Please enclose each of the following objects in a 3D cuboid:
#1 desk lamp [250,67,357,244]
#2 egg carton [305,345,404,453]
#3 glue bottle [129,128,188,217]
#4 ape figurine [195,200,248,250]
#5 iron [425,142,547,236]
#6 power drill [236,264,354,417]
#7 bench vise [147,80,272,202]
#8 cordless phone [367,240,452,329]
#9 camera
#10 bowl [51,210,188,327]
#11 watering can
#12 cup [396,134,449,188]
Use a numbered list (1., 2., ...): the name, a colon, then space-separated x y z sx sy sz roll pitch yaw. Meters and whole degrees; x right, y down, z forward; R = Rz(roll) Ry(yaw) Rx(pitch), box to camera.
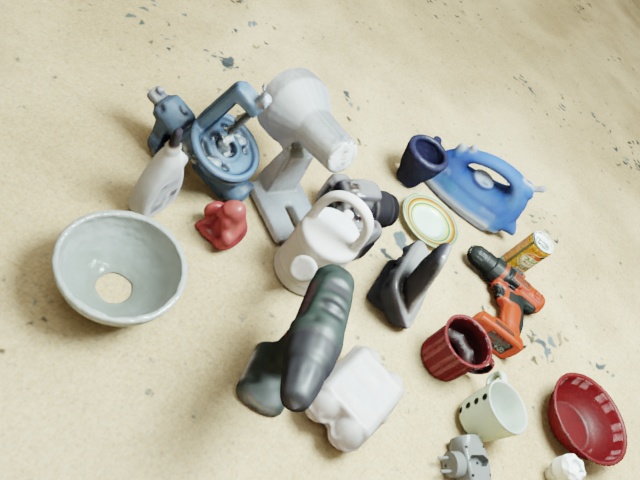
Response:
1. desk lamp: -0.030 -0.137 0.927 0.118 0.213 0.203 -13 65 -37
2. egg carton: 0.051 0.224 0.815 0.107 0.069 0.151 47 47 7
3. glue bottle: -0.220 -0.099 0.812 0.037 0.173 0.078 44 47 4
4. ape figurine: -0.140 -0.030 0.867 0.076 0.092 0.077 9 54 -26
5. iron: 0.332 -0.129 1.190 0.258 0.141 0.119 33 47 -6
6. power drill: -0.030 0.145 0.728 0.076 0.208 0.230 31 47 -8
7. bench vise: -0.170 -0.169 0.862 0.208 0.219 0.121 25 48 -14
8. cordless phone: 0.171 0.048 0.936 0.094 0.184 0.148 36 47 -4
9. camera: 0.080 -0.048 1.007 0.137 0.100 0.143 2 57 -30
10. bowl: -0.262 0.047 0.749 0.168 0.074 0.167 16 51 -21
11. watering can: 0.010 0.004 0.863 0.101 0.193 0.173 24 49 -15
12. cup: 0.203 -0.159 1.166 0.092 0.094 0.118 38 47 -2
